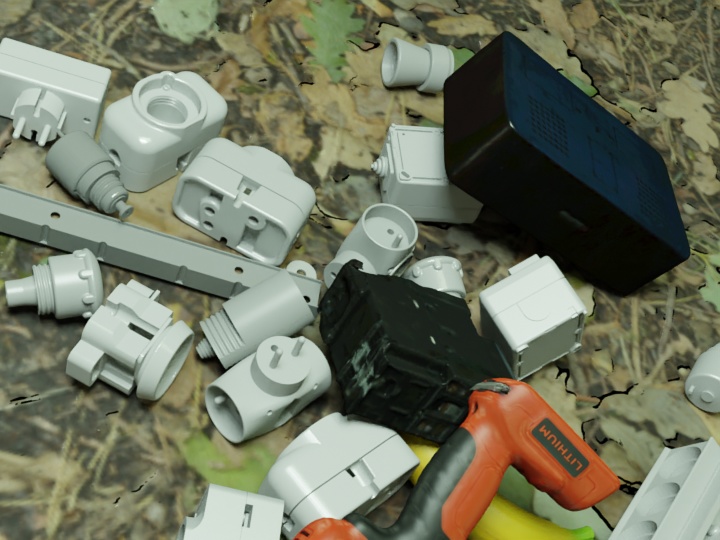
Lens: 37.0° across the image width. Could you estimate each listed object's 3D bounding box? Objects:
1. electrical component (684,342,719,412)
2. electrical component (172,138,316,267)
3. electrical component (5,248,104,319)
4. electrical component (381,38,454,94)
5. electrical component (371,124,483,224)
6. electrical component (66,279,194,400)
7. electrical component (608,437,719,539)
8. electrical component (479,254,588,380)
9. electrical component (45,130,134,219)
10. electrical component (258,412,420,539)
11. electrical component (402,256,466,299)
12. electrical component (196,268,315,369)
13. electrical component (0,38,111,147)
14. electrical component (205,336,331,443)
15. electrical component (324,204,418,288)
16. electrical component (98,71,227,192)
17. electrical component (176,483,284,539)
[{"bbox_3d":[0.296,0.082,0.883,0.040,0.040,0.078,37,49,7],"label":"electrical component"},{"bbox_3d":[-0.086,-0.055,0.819,0.095,0.053,0.059,29,49,0],"label":"electrical component"},{"bbox_3d":[-0.206,0.012,0.724,0.062,0.048,0.048,-8,58,-19],"label":"electrical component"},{"bbox_3d":[0.053,-0.187,0.986,0.055,0.045,0.045,5,53,-20],"label":"electrical component"},{"bbox_3d":[0.054,-0.077,0.895,0.096,0.061,0.061,2,55,-13],"label":"electrical component"},{"bbox_3d":[-0.147,0.050,0.710,0.057,0.058,0.078,28,48,4],"label":"electrical component"},{"bbox_3d":[0.226,0.183,0.758,0.063,0.079,0.121,54,50,-7],"label":"electrical component"},{"bbox_3d":[0.128,0.038,0.816,0.062,0.096,0.061,-29,66,-5],"label":"electrical component"},{"bbox_3d":[-0.196,-0.068,0.791,0.078,0.040,0.040,44,50,13],"label":"electrical component"},{"bbox_3d":[-0.016,0.134,0.702,0.095,0.053,0.059,-29,69,-37],"label":"electrical component"},{"bbox_3d":[0.061,0.023,0.828,0.048,0.048,0.062,-2,63,-24],"label":"electrical component"},{"bbox_3d":[-0.077,0.037,0.749,0.081,0.043,0.043,-30,67,-7],"label":"electrical component"},{"bbox_3d":[-0.240,-0.123,0.811,0.083,0.047,0.075,16,50,-11],"label":"electrical component"},{"bbox_3d":[-0.056,0.070,0.717,0.077,0.079,0.043,-27,68,-36],"label":"electrical component"},{"bbox_3d":[0.000,0.000,0.797,0.044,0.077,0.079,40,50,9],"label":"electrical component"},{"bbox_3d":[-0.152,-0.111,0.831,0.054,0.059,0.095,44,50,13],"label":"electrical component"},{"bbox_3d":[-0.083,0.180,0.640,0.056,0.050,0.089,16,50,-11],"label":"electrical component"}]
